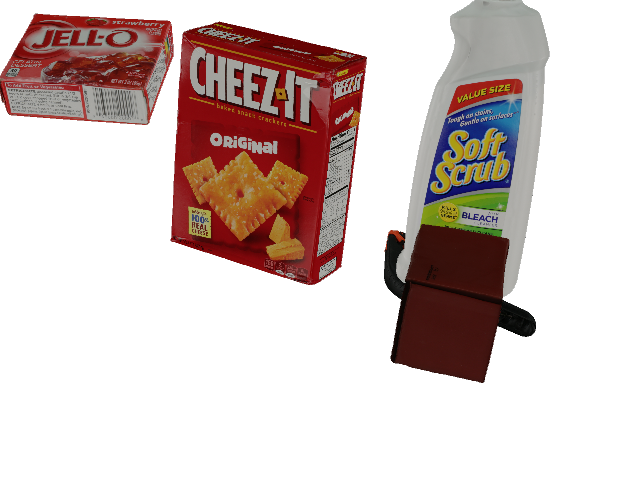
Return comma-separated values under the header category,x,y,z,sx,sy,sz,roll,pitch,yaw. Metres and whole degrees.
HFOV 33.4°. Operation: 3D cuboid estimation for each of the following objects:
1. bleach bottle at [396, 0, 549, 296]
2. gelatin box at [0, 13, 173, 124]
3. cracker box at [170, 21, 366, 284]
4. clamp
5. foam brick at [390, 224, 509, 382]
category,x,y,z,sx,sy,sz,roll,pitch,yaw
bleach bottle,0.119,-0.084,0.833,0.103,0.251,0.068,9,23,15
gelatin box,-0.139,-0.105,0.644,0.089,0.030,0.073,5,43,5
cracker box,-0.054,-0.081,1.005,0.164,0.214,0.072,18,27,23
clamp,0.125,0.050,1.028,0.120,0.039,0.171,-5,44,-27
foam brick,0.072,0.032,0.585,0.053,0.051,0.078,11,26,8
